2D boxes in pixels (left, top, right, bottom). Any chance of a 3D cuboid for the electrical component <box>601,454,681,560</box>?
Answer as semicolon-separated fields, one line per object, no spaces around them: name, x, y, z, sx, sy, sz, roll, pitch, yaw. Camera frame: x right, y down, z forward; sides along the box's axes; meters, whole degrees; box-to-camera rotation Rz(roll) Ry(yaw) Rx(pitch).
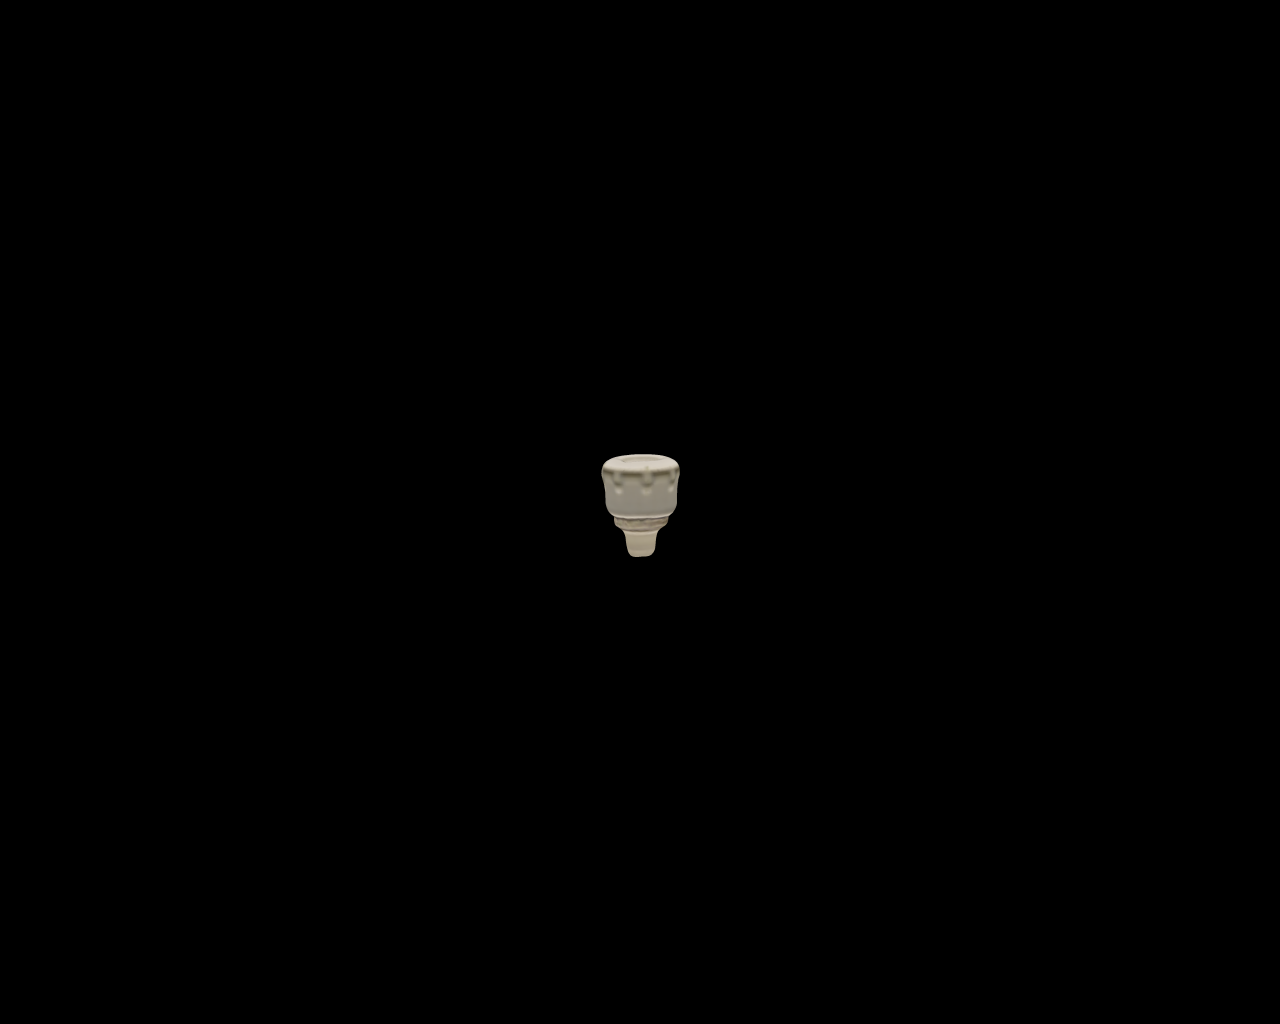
electrical component;0.001;-0.003;0.650;0.048;0.062;0.048;0;11;0
